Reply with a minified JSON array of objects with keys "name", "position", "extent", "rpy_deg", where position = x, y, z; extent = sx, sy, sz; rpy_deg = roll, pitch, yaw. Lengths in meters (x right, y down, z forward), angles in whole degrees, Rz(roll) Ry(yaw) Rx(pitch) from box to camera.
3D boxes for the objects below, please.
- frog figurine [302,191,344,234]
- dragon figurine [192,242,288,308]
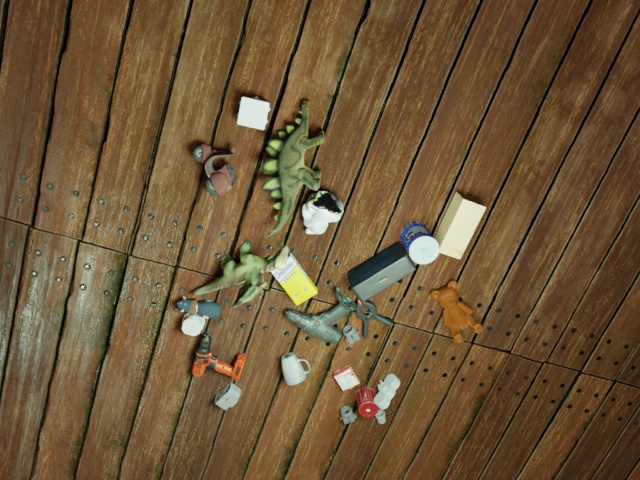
[{"name":"frog figurine","position":[0.005,-0.088,1.757],"extent":[0.137,0.125,0.156],"rpy_deg":[-1,148,-13]},{"name":"dragon figurine","position":[-0.269,0.135,1.732],"extent":[0.409,0.247,0.120],"rpy_deg":[-35,115,7]}]
